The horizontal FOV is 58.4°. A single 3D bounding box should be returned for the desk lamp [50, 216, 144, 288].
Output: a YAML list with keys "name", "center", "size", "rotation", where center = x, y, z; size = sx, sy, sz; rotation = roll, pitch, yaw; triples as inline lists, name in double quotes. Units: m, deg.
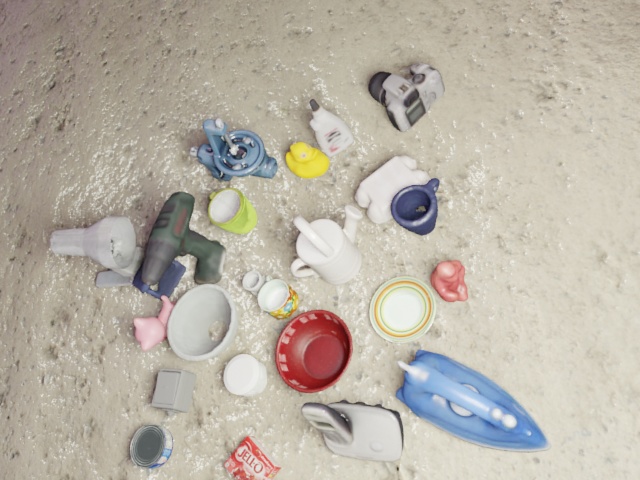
- name: "desk lamp"
  center: [-0.500, 0.030, 1.335]
  size: [0.202, 0.214, 0.118]
  rotation: [-8, 63, 21]

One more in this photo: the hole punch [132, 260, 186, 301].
- name: "hole punch"
  center: [-0.388, 0.077, 1.335]
  size: [0.100, 0.091, 0.109]
  rotation: [23, 77, 31]

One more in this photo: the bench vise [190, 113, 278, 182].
- name: "bench vise"
  center: [-0.228, -0.203, 1.321]
  size: [0.207, 0.220, 0.121]
  rotation: [-11, 62, 20]

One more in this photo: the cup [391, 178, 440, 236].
- name: "cup"
  center: [0.202, -0.060, 1.130]
  size: [0.091, 0.095, 0.118]
  rotation: [36, 84, 33]

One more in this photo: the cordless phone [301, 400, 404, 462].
- name: "cordless phone"
  center: [0.055, 0.313, 0.960]
  size: [0.147, 0.186, 0.094]
  rotation: [-4, 64, 23]

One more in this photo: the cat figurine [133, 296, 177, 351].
- name: "cat figurine"
  center: [-0.353, 0.183, 1.251]
  size: [0.067, 0.118, 0.128]
  rotation: [15, 73, 30]

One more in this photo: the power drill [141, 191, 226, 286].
- name: "power drill"
  center: [-0.293, 0.021, 1.248]
  size: [0.075, 0.209, 0.229]
  rotation: [-6, 64, 22]

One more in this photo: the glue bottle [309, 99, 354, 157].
- name: "glue bottle"
  center: [0.013, -0.255, 1.264]
  size: [0.078, 0.174, 0.037]
  rotation: [-36, 56, 5]

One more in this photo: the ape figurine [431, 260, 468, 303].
- name: "ape figurine"
  center: [0.236, 0.068, 1.053]
  size: [0.076, 0.092, 0.078]
  rotation: [27, 79, 32]

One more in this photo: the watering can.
- name: "watering can"
  center: [0.009, 0.003, 1.127]
  size: [0.100, 0.195, 0.173]
  rotation: [24, 78, 32]

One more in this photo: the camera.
- name: "camera"
  center: [0.180, -0.339, 1.273]
  size: [0.143, 0.101, 0.136]
  rotation: [-45, 56, -2]

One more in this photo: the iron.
- name: "iron"
  center: [0.242, 0.262, 0.926]
  size: [0.257, 0.142, 0.119]
  rotation: [21, 76, 31]

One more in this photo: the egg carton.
- name: "egg carton"
  center: [0.152, -0.104, 1.189]
  size: [0.150, 0.070, 0.107]
  rotation: [-38, 56, 3]

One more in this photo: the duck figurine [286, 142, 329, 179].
- name: "duck figurine"
  center: [-0.039, -0.192, 1.310]
  size: [0.104, 0.086, 0.077]
  rotation: [13, 72, 29]

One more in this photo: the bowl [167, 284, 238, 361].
- name: "bowl"
  center: [-0.237, 0.183, 1.224]
  size: [0.167, 0.075, 0.167]
  rotation: [-10, 62, 20]
